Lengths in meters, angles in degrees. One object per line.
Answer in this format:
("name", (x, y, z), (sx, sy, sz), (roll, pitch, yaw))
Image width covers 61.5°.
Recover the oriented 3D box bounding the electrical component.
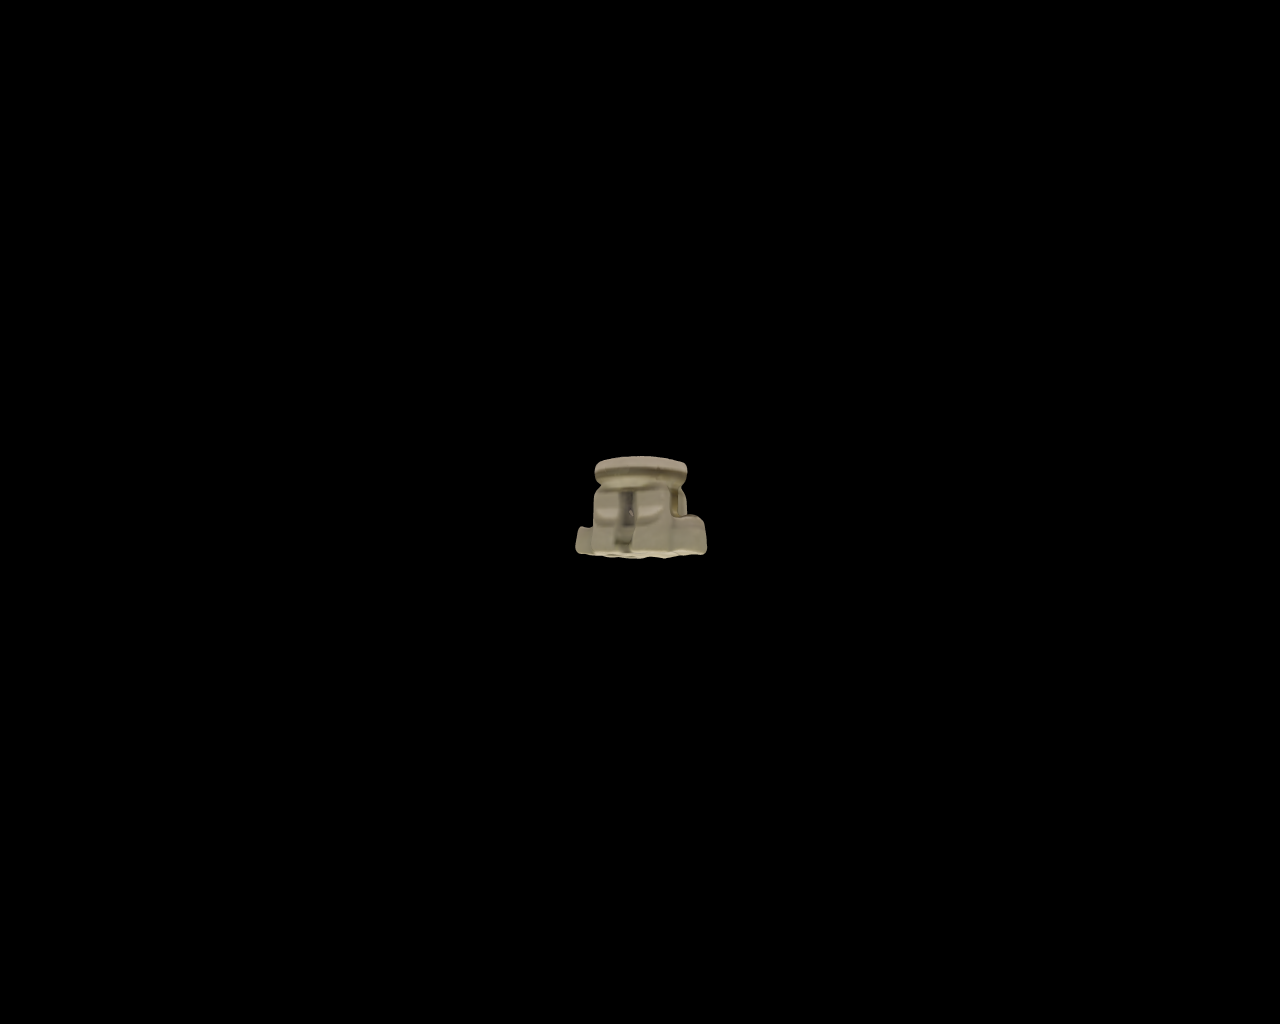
("electrical component", (0.001, -0.003, 0.650), (0.078, 0.057, 0.058), (-3, -7, 22))
